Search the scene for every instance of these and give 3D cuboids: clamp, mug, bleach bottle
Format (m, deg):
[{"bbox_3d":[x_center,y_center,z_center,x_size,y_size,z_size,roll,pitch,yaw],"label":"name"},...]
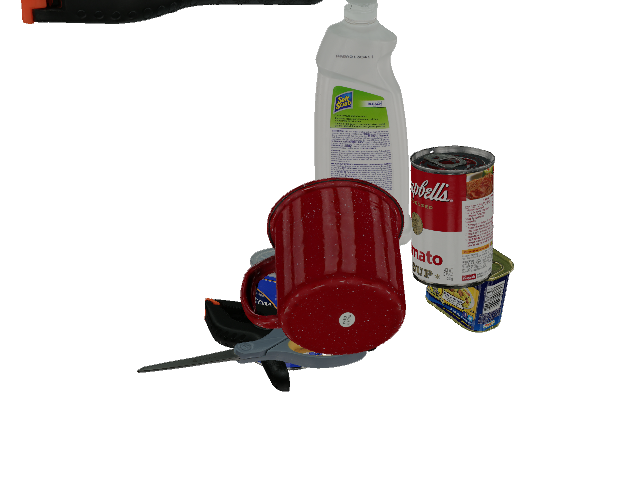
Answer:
[{"bbox_3d":[-0.092,-0.154,0.615,0.171,0.039,0.120,-9,24,-24],"label":"clamp"},{"bbox_3d":[-0.062,0.111,1.215,0.210,0.036,0.164,15,22,30],"label":"clamp"},{"bbox_3d":[0.001,0.023,0.695,0.117,0.081,0.093,-17,-43,15],"label":"mug"},{"bbox_3d":[0.045,-0.115,1.048,0.102,0.251,0.068,-2,31,-3],"label":"bleach bottle"}]

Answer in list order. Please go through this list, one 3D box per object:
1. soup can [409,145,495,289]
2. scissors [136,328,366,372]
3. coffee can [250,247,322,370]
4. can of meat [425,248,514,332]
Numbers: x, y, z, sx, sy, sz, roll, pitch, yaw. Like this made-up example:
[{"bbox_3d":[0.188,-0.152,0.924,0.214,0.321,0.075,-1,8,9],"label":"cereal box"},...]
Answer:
[{"bbox_3d":[0.108,-0.020,0.873,0.068,0.102,0.068,-2,21,1],"label":"soup can"},{"bbox_3d":[-0.060,0.090,0.965,0.201,0.016,0.096,-1,28,-1],"label":"scissors"},{"bbox_3d":[-0.045,0.091,1.450,0.103,0.140,0.103,2,20,-1],"label":"coffee can"},{"bbox_3d":[0.171,0.048,1.246,0.057,0.084,0.102,-21,41,-32],"label":"can of meat"}]
